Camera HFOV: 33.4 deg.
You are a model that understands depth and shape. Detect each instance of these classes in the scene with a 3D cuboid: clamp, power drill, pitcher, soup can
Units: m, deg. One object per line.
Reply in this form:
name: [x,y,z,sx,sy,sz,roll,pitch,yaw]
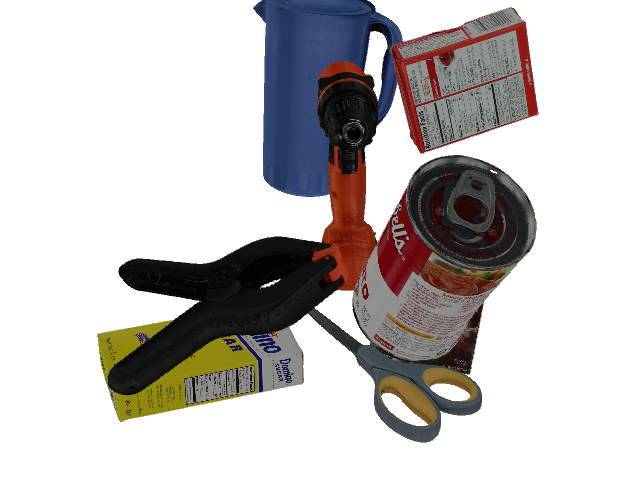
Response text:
clamp: [-0.067,0.045,0.714,0.172,0.120,0.039,-13,-44,17]
power drill: [0.027,-0.054,0.946,0.057,0.188,0.184,-1,22,0]
pitcher: [0.000,-0.180,1.319,0.144,0.243,0.149,-9,29,-28]
soup can: [0.062,0.012,0.561,0.068,0.068,0.102,0,-33,-17]

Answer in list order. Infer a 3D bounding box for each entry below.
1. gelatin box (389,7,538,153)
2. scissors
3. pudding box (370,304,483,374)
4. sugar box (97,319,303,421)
gelatin box: [0.098,-0.108,0.722,0.089,0.073,0.030,-18,36,0]
scissors: [0.061,0.099,0.888,0.096,0.016,0.202,-7,30,-18]
pudding box: [0.114,0.088,1.147,0.113,0.090,0.039,9,23,5]
sugar box: [-0.112,0.110,0.997,0.176,0.048,0.093,-12,33,-16]
